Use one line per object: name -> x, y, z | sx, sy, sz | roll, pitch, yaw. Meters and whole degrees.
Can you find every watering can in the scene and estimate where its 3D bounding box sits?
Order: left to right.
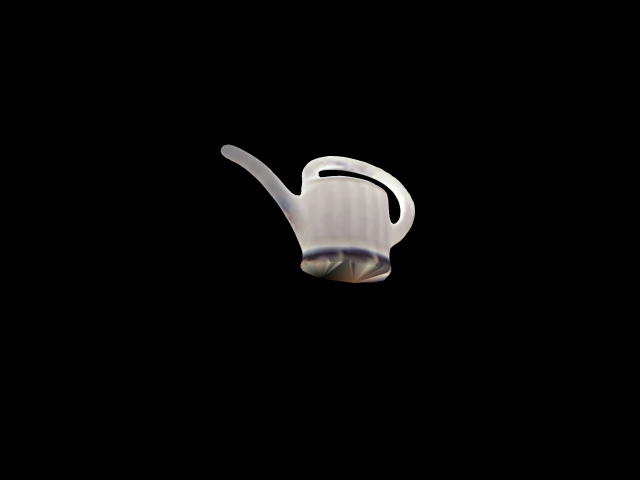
watering can -> 0.003, -0.043, 0.850 | 0.347, 0.228, 0.102 | 8, -25, -18
